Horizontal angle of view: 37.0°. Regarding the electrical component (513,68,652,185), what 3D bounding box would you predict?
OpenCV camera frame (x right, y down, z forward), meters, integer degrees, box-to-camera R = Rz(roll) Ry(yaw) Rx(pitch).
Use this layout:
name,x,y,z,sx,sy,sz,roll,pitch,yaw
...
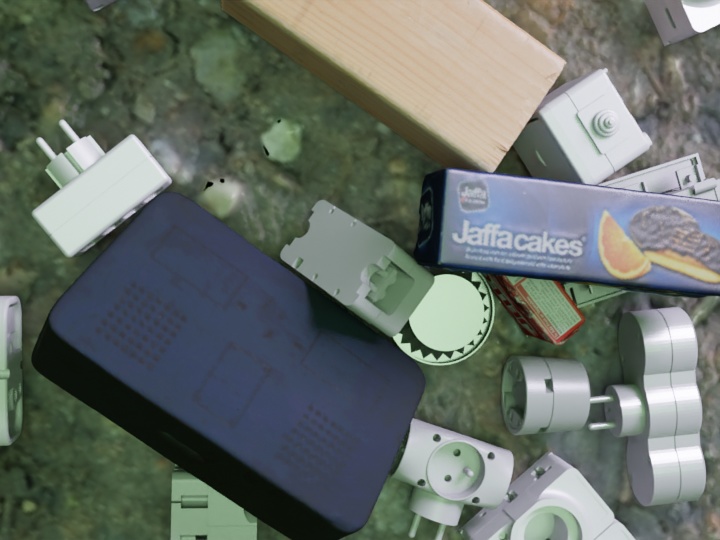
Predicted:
name,x,y,z,sx,sy,sz,roll,pitch,yaw
electrical component,0.145,-0.090,0.724,0.061,0.096,0.061,-34,96,-4

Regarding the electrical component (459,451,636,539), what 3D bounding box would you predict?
name,x,y,z,sx,sy,sz,roll,pitch,yaw
electrical component,0.155,0.216,0.754,0.089,0.062,0.150,-40,96,-4

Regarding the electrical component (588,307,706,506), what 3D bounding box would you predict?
name,x,y,z,sx,sy,sz,roll,pitch,yaw
electrical component,0.196,0.098,0.760,0.074,0.052,0.138,-5,93,-7

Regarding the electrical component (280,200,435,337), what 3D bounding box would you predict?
name,x,y,z,sx,sy,sz,roll,pitch,yaw
electrical component,0.000,0.000,0.710,0.056,0.089,0.050,38,87,-41

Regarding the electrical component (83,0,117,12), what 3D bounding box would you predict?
name,x,y,z,sx,sy,sz,roll,pitch,yaw
electrical component,-0.146,-0.223,0.693,0.113,0.078,0.057,-31,93,-5

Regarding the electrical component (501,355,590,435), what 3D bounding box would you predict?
name,x,y,z,sx,sy,sz,roll,pitch,yaw
electrical component,0.129,0.087,0.751,0.047,0.055,0.055,1,92,-11

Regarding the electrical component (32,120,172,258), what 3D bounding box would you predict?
name,x,y,z,sx,sy,sz,roll,pitch,yaw
electrical component,-0.181,-0.063,0.710,0.083,0.047,0.075,-39,96,-4

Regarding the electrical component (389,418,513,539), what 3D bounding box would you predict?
name,x,y,z,sx,sy,sz,roll,pitch,yaw
electrical component,0.057,0.152,0.748,0.077,0.044,0.079,19,89,-7

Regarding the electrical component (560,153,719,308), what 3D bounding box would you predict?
name,x,y,z,sx,sy,sz,roll,pitch,yaw
electrical component,0.196,-0.027,0.750,0.121,0.063,0.078,-18,94,-6

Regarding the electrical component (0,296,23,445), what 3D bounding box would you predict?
name,x,y,z,sx,sy,sz,roll,pitch,yaw
electrical component,-0.256,0.065,0.702,0.059,0.054,0.095,0,92,-7

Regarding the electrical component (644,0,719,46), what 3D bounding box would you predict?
name,x,y,z,sx,sy,sz,roll,pitch,yaw
electrical component,0.272,-0.233,0.752,0.150,0.062,0.089,-27,95,-5

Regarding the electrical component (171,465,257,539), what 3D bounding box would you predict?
name,x,y,z,sx,sy,sz,roll,pitch,yaw
electrical component,-0.099,0.176,0.727,0.056,0.050,0.089,1,92,-7
